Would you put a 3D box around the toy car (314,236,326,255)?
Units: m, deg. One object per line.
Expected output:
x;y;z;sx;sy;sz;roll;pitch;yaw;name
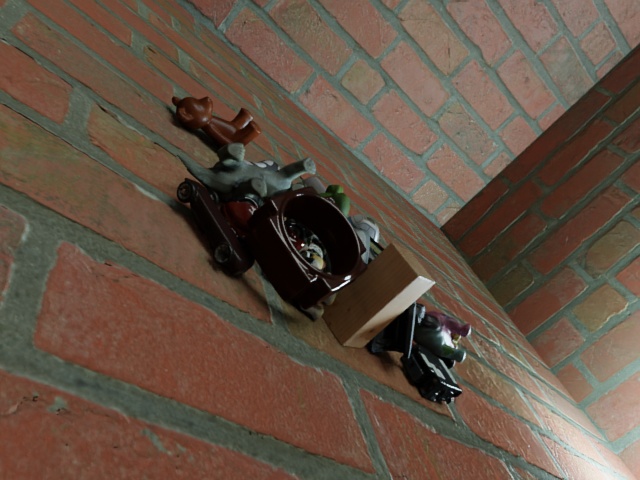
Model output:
-0.003;-0.004;1.348;0.201;0.056;0.074;30;27;-25;toy car

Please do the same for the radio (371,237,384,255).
0.179;0.078;1.581;0.229;0.073;0.131;40;16;-16;radio

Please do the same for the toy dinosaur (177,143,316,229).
-0.148;-0.112;1.135;0.404;0.192;0.131;14;63;-37;toy dinosaur

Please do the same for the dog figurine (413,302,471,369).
0.252;0.223;1.337;0.219;0.108;0.191;25;-26;3;dog figurine

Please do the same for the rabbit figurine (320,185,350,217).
0.021;-0.076;1.450;0.121;0.159;0.170;2;-1;-19;rabbit figurine

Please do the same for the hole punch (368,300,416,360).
0.158;0.188;1.152;0.092;0.142;0.115;3;-3;16;hole punch

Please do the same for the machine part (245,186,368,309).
-0.020;0.008;0.981;0.201;0.087;0.201;-24;79;-52;machine part

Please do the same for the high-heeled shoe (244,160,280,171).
-0.145;-0.130;1.301;0.248;0.086;0.145;34;30;-39;high-heeled shoe

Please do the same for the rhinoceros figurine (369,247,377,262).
0.144;0.071;1.426;0.190;0.073;0.112;54;-16;11;rhinoceros figurine

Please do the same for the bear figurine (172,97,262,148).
-0.264;-0.308;1.347;0.195;0.132;0.120;40;13;-39;bear figurine

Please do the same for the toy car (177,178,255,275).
-0.187;-0.024;0.943;0.202;0.053;0.089;54;15;18;toy car

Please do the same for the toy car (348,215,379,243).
0.128;-0.025;1.669;0.161;0.103;0.109;42;15;-17;toy car

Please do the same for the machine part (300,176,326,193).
0.006;-0.110;1.617;0.243;0.079;0.079;54;18;26;machine part

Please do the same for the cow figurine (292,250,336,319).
-0.030;0.074;1.073;0.098;0.068;0.167;33;20;-23;cow figurine

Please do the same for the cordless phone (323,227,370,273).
0.038;0.048;1.197;0.089;0.146;0.184;12;14;23;cordless phone

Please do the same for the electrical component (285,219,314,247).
-0.063;-0.003;1.135;0.078;0.102;0.045;52;8;-5;electrical component

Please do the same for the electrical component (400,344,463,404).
0.244;0.300;1.211;0.134;0.058;0.115;32;18;-39;electrical component

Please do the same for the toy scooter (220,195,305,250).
-0.113;-0.001;1.030;0.184;0.075;0.135;25;49;-22;toy scooter

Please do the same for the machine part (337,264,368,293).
0.060;0.094;1.162;0.139;0.039;0.084;-35;120;-41;machine part
